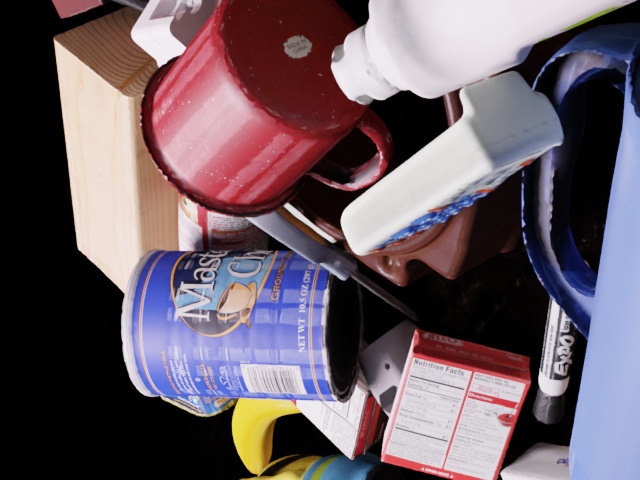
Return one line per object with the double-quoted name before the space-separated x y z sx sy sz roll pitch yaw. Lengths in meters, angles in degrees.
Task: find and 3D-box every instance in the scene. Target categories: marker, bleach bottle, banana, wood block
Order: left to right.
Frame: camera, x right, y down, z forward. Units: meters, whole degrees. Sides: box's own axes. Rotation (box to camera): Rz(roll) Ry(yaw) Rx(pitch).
"wood block" -0.131 -0.063 0.808 0.090 0.090 0.206 39 143 28
"banana" -0.043 0.155 0.918 0.069 0.037 0.198 56 148 8
"marker" 0.136 0.061 0.607 0.020 0.020 0.121 33 140 36
"bleach bottle" 0.101 -0.108 0.365 0.251 0.102 0.068 -24 91 37

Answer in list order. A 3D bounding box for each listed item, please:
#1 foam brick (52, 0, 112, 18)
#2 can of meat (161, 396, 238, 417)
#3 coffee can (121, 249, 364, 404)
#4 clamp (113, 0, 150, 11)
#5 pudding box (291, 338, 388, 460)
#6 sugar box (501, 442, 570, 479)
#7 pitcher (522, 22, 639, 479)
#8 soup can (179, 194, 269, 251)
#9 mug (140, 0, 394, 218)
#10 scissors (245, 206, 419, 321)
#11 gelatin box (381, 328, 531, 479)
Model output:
"foam brick" -0.163 -0.198 0.777 0.078 0.051 0.053 4 121 53
"can of meat" -0.120 0.106 0.967 0.102 0.057 0.084 12 128 51
"coffee can" -0.049 0.057 0.726 0.140 0.102 0.103 0 122 15
"clamp" -0.146 -0.231 0.706 0.171 0.120 0.039 48 -173 -20
"pudding box" 0.005 0.098 0.804 0.114 0.039 0.090 39 143 26
"sugar box" 0.182 0.211 0.646 0.094 0.048 0.176 -4 110 55
"pitcher" 0.165 0.029 0.443 0.149 0.145 0.243 -99 6 -46
"soup can" -0.070 -0.011 0.787 0.069 0.068 0.102 40 144 28
"mug" -0.017 -0.062 0.503 0.117 0.093 0.082 33 146 -14
"scissors" -0.004 0.001 0.646 0.096 0.016 0.201 41 -177 27
"gelatin box" 0.083 0.104 0.656 0.073 0.030 0.089 14 118 3
